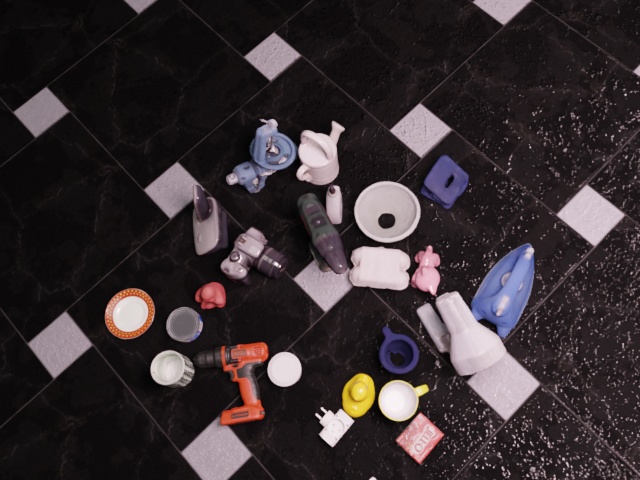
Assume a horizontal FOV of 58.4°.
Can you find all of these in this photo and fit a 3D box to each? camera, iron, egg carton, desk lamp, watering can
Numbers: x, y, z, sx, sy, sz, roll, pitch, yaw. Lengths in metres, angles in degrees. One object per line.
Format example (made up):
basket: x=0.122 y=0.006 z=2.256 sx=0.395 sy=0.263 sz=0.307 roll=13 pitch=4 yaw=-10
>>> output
camera: x=-0.161 y=0.053 z=1.458 sx=0.136 sy=0.101 sz=0.143 roll=30 pitch=76 yaw=13
iron: x=0.463 y=0.097 z=1.378 sx=0.118 sy=0.141 sz=0.258 roll=28 pitch=76 yaw=13
egg carton: x=0.151 y=0.071 z=1.446 sx=0.150 sy=0.069 sz=0.107 roll=4 pitch=72 yaw=5
desk lamp: x=0.316 y=0.209 z=1.313 sx=0.118 sy=0.213 sz=0.203 roll=-29 pitch=72 yaw=-5
watering can: x=-0.003 y=-0.234 z=1.492 sx=0.100 sy=0.194 sz=0.173 roll=14 pitch=73 yaw=9

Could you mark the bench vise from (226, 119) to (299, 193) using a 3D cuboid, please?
bench vise: x=-0.147 y=-0.213 z=1.482 sx=0.121 sy=0.220 sz=0.207 roll=35 pitch=77 yaw=14

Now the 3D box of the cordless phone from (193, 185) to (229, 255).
cordless phone: x=-0.298 y=-0.051 z=1.457 sx=0.094 sy=0.185 sz=0.147 roll=-12 pitch=71 yaw=0

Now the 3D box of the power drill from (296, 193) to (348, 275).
power drill: x=0.013 y=0.005 z=1.404 sx=0.075 sy=0.208 sz=0.229 roll=-26 pitch=72 yaw=-4

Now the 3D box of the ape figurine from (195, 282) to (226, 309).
ape figurine: x=-0.276 y=0.139 z=1.442 sx=0.077 sy=0.092 sz=0.076 roll=30 pitch=76 yaw=13

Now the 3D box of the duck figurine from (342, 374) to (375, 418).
duck figurine: x=0.090 y=0.364 z=1.345 sx=0.077 sy=0.086 sz=0.105 roll=20 pitch=74 yaw=10

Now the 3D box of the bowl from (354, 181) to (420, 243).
bowl: x=0.173 y=-0.063 z=1.486 sx=0.167 sy=0.075 sz=0.167 roll=-1 pitch=72 yaw=4

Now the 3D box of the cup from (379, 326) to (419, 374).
cup: x=0.179 y=0.266 z=1.366 sx=0.092 sy=0.095 sz=0.117 roll=-27 pitch=72 yaw=-5

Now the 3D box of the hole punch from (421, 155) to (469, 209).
hole punch: x=0.330 y=-0.153 z=1.496 sx=0.101 sy=0.091 sz=0.109 roll=33 pitch=77 yaw=14

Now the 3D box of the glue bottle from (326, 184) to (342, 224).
glue bottle: x=0.035 y=-0.103 z=1.457 sx=0.037 sy=0.173 sz=0.078 roll=3 pitch=72 yaw=5

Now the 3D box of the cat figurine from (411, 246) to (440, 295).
cat figurine: x=0.263 y=0.077 z=1.411 sx=0.067 sy=0.118 sz=0.128 roll=8 pitch=72 yaw=7
